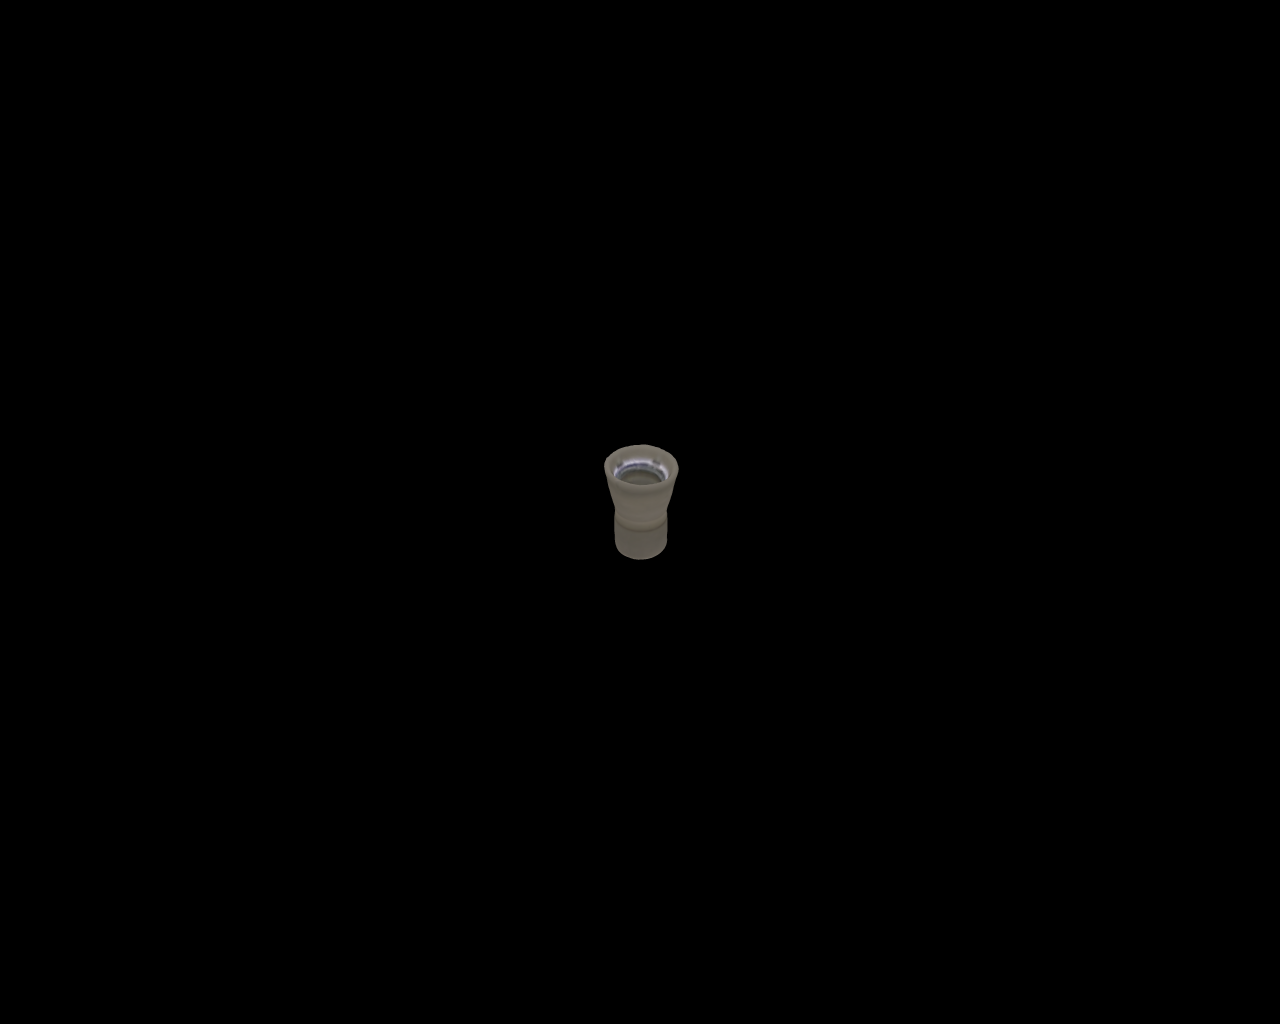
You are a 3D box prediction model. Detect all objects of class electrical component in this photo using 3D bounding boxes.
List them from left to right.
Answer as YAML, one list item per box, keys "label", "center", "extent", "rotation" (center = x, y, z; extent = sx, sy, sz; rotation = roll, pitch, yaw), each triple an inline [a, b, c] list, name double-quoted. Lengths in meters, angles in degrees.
- label: "electrical component"
  center: [0.001, -0.003, 0.650]
  extent: [0.044, 0.065, 0.044]
  rotation: [0, 38, 0]
